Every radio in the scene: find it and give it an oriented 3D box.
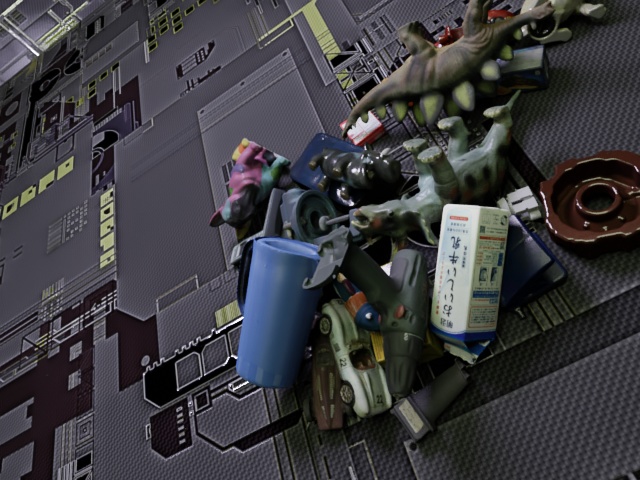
[{"bbox_3d":[0.048,-0.133,1.130,0.230,0.073,0.131,30,81,43],"label":"radio"}]

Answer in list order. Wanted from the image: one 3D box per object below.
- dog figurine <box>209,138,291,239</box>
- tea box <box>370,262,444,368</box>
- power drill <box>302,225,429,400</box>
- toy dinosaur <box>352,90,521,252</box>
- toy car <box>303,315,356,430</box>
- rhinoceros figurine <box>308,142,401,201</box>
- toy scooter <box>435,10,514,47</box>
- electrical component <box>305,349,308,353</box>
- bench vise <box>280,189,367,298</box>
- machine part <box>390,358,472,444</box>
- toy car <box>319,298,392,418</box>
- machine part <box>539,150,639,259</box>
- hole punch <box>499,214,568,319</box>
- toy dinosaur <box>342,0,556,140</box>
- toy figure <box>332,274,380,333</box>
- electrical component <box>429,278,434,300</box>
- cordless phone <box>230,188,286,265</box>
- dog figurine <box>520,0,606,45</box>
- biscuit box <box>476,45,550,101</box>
[{"bbox_3d":[-0.173,-0.117,1.239,0.219,0.108,0.192,-61,25,3],"label":"dog figurine"},{"bbox_3d":[0.134,0.125,0.908,0.098,0.068,0.170,-24,52,20],"label":"tea box"},{"bbox_3d":[0.080,0.089,0.789,0.086,0.207,0.232,-35,28,52],"label":"power drill"},{"bbox_3d":[0.249,-0.108,0.932,0.405,0.192,0.131,-29,28,-23],"label":"toy dinosaur"},{"bbox_3d":[0.012,0.222,0.930,0.089,0.053,0.202,-10,54,12],"label":"toy car"},{"bbox_3d":[0.067,-0.134,1.018,0.191,0.073,0.112,15,48,46],"label":"rhinoceros figurine"},{"bbox_3d":[0.308,-0.418,1.102,0.184,0.135,0.075,-12,95,30],"label":"toy scooter"},{"bbox_3d":[-0.061,0.183,1.017,0.078,0.045,0.102,-25,49,35],"label":"electrical component"},{"bbox_3d":[0.005,-0.002,1.008,0.241,0.129,0.223,-17,70,42],"label":"bench vise"},{"bbox_3d":[0.176,0.242,0.827,0.139,0.039,0.084,-47,39,4],"label":"machine part"},{"bbox_3d":[0.058,0.189,0.886,0.056,0.073,0.202,-42,57,44],"label":"toy car"},{"bbox_3d":[0.435,-0.057,0.837,0.179,0.056,0.179,-16,53,23],"label":"machine part"},{"bbox_3d":[0.305,0.036,0.843,0.116,0.092,0.142,-37,52,13],"label":"hole punch"},{"bbox_3d":[0.216,-0.322,1.037,0.472,0.105,0.198,-15,94,38],"label":"toy dinosaur"},{"bbox_3d":[0.062,0.092,0.891,0.057,0.064,0.155,-62,40,40],"label":"toy figure"},{"bbox_3d":[0.217,0.086,0.911,0.063,0.021,0.094,-40,47,5],"label":"electrical component"},{"bbox_3d":[-0.127,-0.018,1.175,0.184,0.088,0.146,-23,50,44],"label":"cordless phone"},{"bbox_3d":[0.465,-0.492,1.083,0.172,0.121,0.191,-17,40,20],"label":"dog figurine"},{"bbox_3d":[0.341,-0.323,1.064,0.203,0.062,0.059,-2,61,33],"label":"biscuit box"}]
